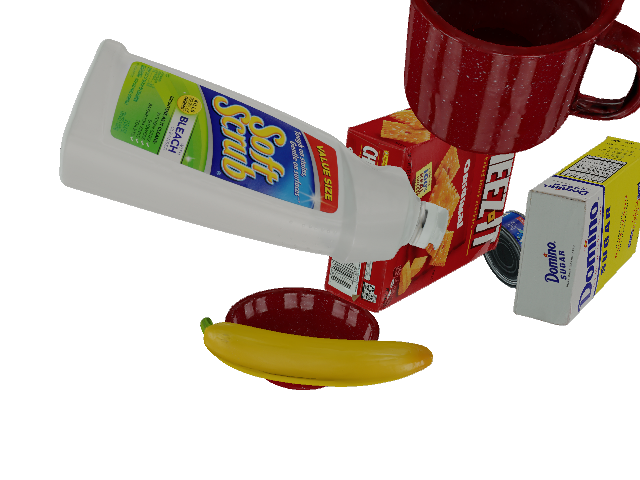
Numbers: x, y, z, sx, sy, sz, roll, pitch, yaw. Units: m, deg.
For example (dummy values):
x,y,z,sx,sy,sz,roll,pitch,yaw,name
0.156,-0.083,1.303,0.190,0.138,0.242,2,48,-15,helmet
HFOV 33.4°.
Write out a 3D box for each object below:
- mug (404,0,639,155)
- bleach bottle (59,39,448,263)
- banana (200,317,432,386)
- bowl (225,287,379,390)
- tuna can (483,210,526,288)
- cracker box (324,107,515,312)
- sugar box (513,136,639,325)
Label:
x,y,z,sx,sy,sz,roll,pitch,yaw,name
0.091,-0.088,0.472,0.117,0.093,0.081,23,-28,13,mug
-0.037,-0.049,0.707,0.250,0.102,0.068,16,-33,-5,bleach bottle
-0.012,0.087,0.848,0.198,0.037,0.069,9,29,11,banana
-0.020,0.110,1.122,0.162,0.055,0.162,3,25,-2,bowl
0.221,0.011,1.223,0.033,0.086,0.086,-26,10,-21,tuna can
0.103,-0.043,1.008,0.072,0.164,0.213,26,31,32,cracker box
0.195,-0.011,0.777,0.048,0.093,0.176,14,24,25,sugar box
